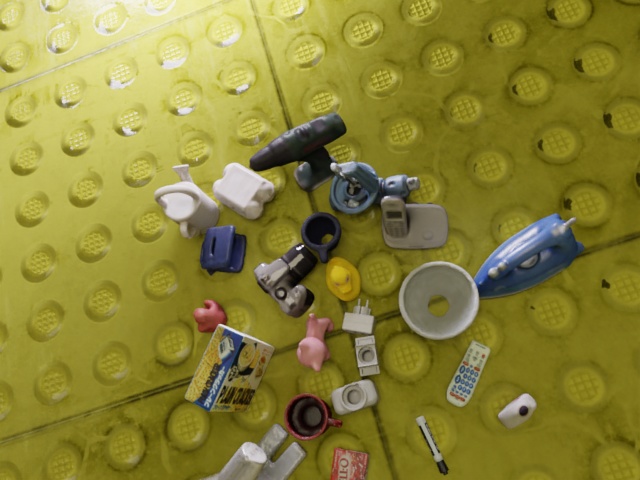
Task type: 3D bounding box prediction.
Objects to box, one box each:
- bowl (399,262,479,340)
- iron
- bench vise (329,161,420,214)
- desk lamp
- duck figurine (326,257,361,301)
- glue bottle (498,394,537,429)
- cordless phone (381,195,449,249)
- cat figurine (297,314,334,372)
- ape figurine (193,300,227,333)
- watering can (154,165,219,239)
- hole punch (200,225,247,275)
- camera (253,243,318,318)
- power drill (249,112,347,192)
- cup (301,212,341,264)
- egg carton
[{"bbox_3d":[0.255,0.134,1.227,0.167,0.075,0.167,-3,73,11],"label":"bowl"},{"bbox_3d":[0.418,0.038,1.185,0.258,0.142,0.118,-33,69,1],"label":"iron"},{"bbox_3d":[0.107,-0.135,1.263,0.207,0.220,0.121,-22,70,5],"label":"bench vise"},{"bbox_3d":[-0.149,0.473,1.138,0.117,0.214,0.203,38,84,20],"label":"desk lamp"},{"bbox_3d":[0.046,0.081,1.282,0.077,0.086,0.104,-25,70,4],"label":"duck figurine"},{"bbox_3d":[0.381,0.325,1.089,0.078,0.173,0.037,-42,69,-2],"label":"glue bottle"},{"bbox_3d":[0.201,-0.047,1.235,0.147,0.185,0.094,-3,73,12],"label":"cordless phone"},{"bbox_3d":[-0.016,0.221,1.236,0.067,0.118,0.128,0,73,13],"label":"cat figurine"},{"bbox_3d":[-0.260,0.177,1.317,0.076,0.092,0.078,29,81,19],"label":"ape figurine"},{"bbox_3d":[-0.324,-0.094,1.359,0.101,0.194,0.172,-30,69,2],"label":"watering can"},{"bbox_3d":[-0.238,0.024,1.359,0.101,0.091,0.109,2,74,13],"label":"hole punch"},{"bbox_3d":[-0.064,0.081,1.299,0.137,0.101,0.143,-44,70,-3],"label":"camera"},{"bbox_3d":[-0.036,-0.192,1.318,0.229,0.209,0.075,-34,69,1],"label":"power drill"},{"bbox_3d":[0.012,0.005,1.309,0.091,0.095,0.118,-10,72,9],"label":"cup"},{"bbox_3d":[-0.188,-0.120,1.404,0.150,0.069,0.107,30,82,19],"label":"egg carton"}]
